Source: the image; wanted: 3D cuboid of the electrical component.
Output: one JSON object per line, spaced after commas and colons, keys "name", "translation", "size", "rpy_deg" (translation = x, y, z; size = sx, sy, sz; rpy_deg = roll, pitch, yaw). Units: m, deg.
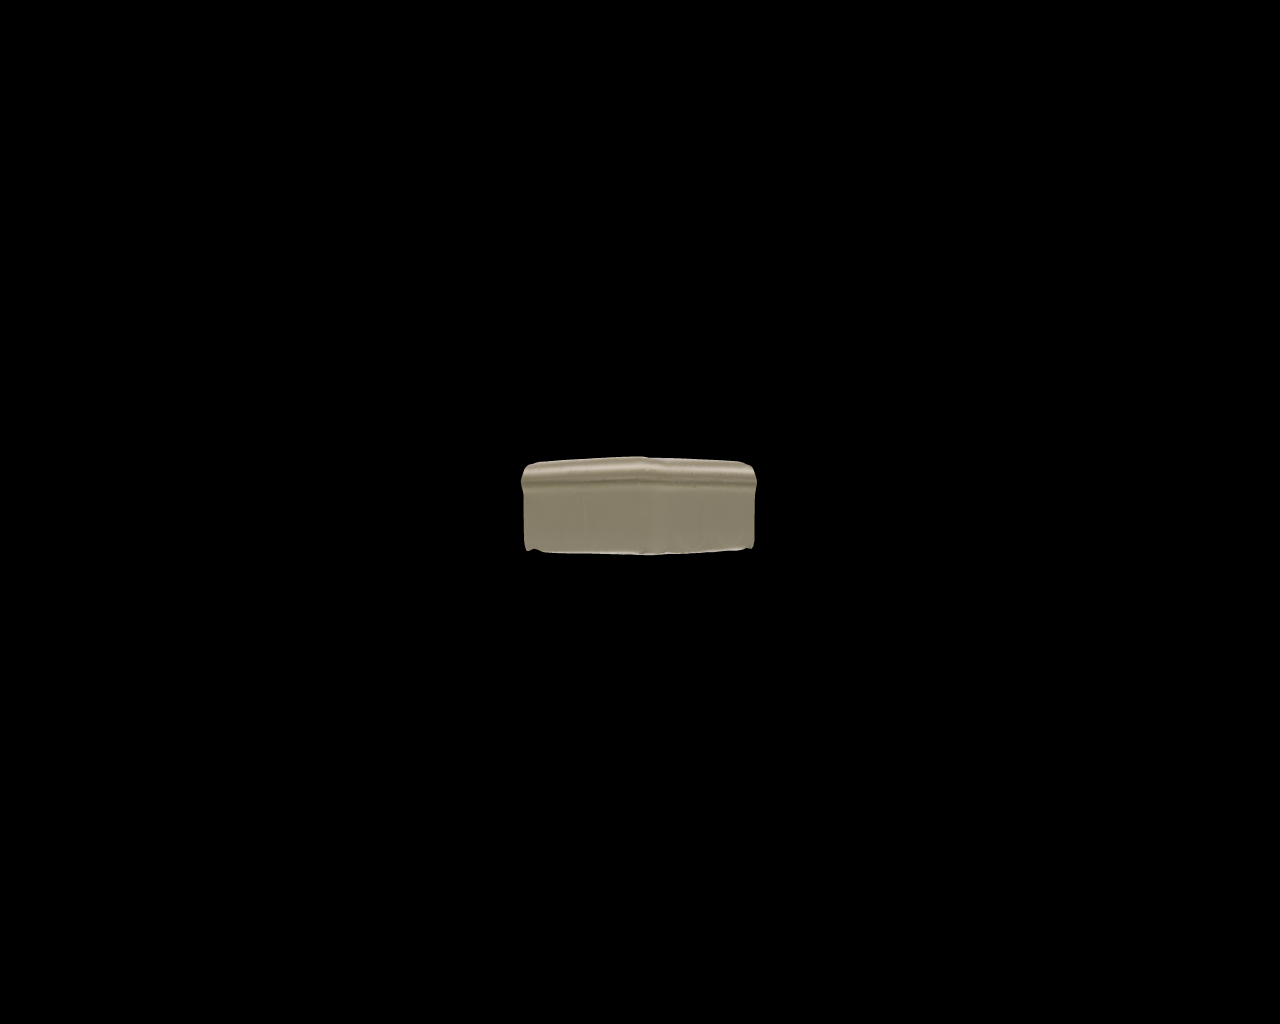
{"name": "electrical component", "translation": [0.001, -0.003, 0.650], "size": [0.109, 0.056, 0.109], "rpy_deg": [0, 0, 37]}
